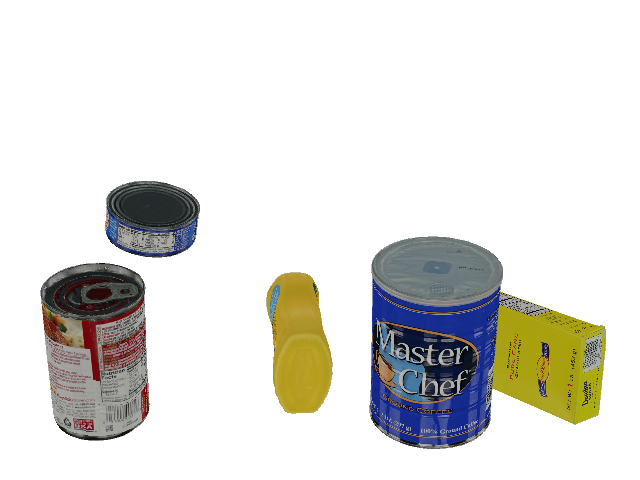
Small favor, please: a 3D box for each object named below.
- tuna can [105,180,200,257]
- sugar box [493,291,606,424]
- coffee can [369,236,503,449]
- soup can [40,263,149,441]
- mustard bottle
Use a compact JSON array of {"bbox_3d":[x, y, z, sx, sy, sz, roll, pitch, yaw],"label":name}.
[{"bbox_3d":[-0.156,-0.020,0.988,0.086,0.034,0.086,8,31,-5],"label":"tuna can"},{"bbox_3d":[0.199,0.109,1.071,0.048,0.093,0.177,-12,20,-41],"label":"sugar box"},{"bbox_3d":[0.092,0.081,0.865,0.103,0.140,0.103,0,27,0],"label":"coffee can"},{"bbox_3d":[-0.151,0.076,0.725,0.068,0.102,0.068,2,29,-1],"label":"soup can"},{"bbox_3d":[-0.026,0.088,1.112,0.058,0.096,0.191,-2,27,-6],"label":"mustard bottle"}]
